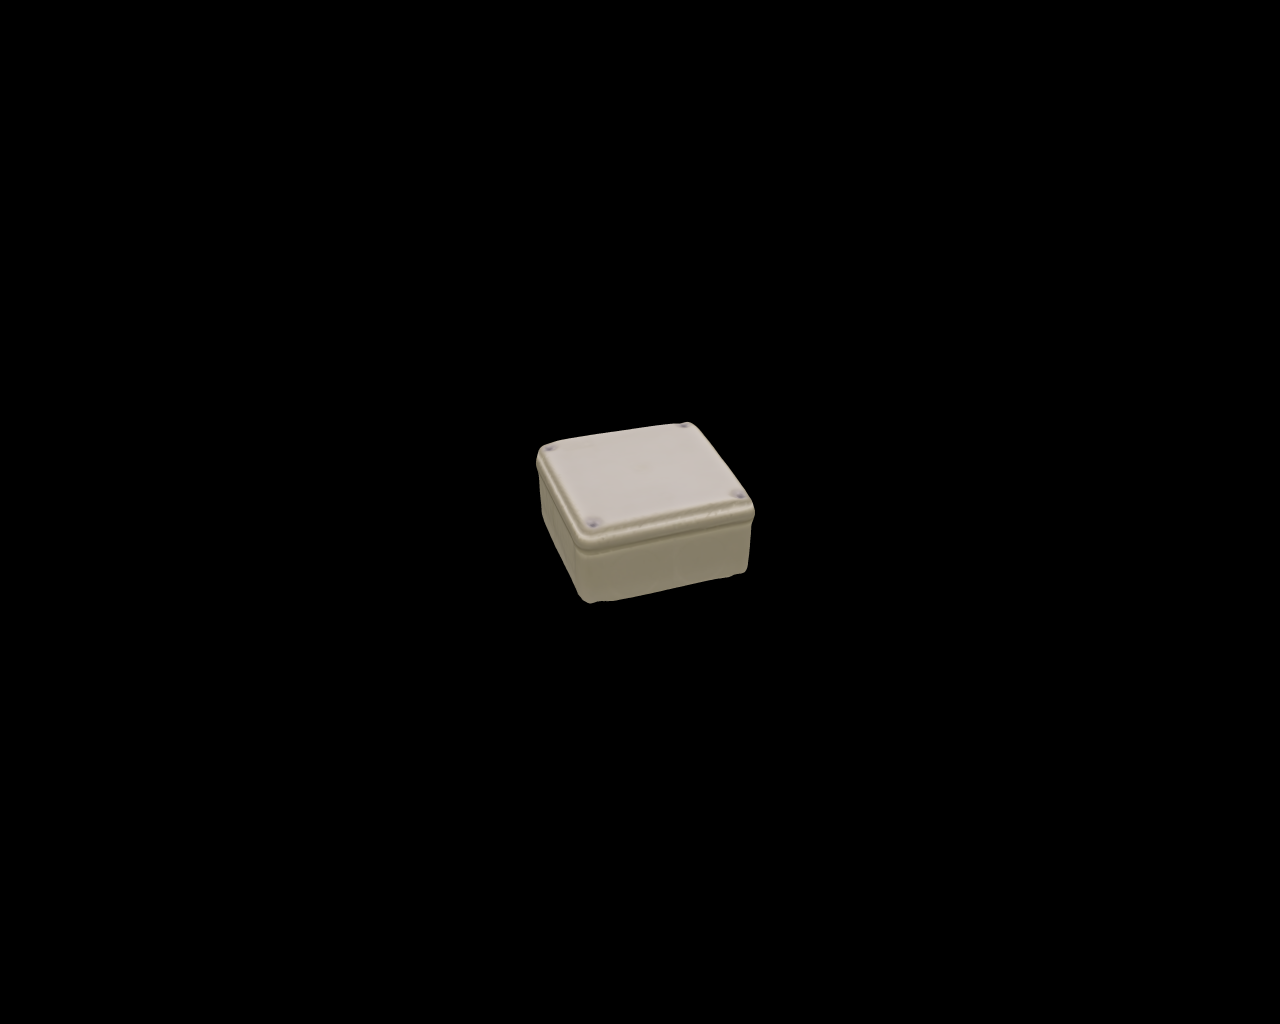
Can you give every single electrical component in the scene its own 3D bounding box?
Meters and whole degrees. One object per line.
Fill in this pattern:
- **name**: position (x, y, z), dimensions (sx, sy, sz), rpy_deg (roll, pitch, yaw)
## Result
- **electrical component**: position (0.001, -0.003, 0.650), dimensions (0.109, 0.056, 0.109), rpy_deg (-10, 35, -15)
